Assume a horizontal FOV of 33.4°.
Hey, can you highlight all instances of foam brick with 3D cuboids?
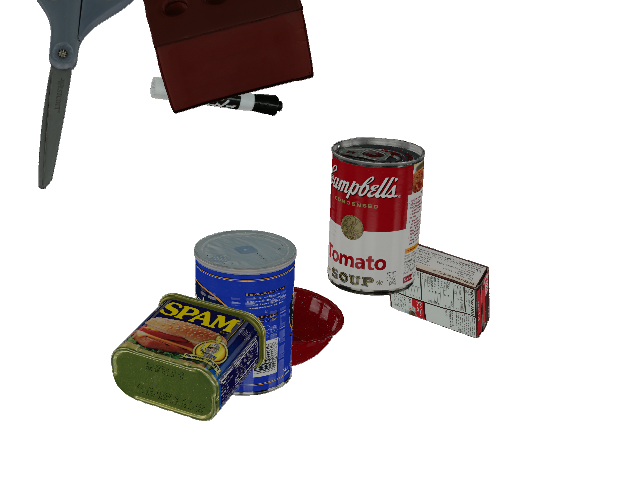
[{"bbox_3d":[-0.048,-0.110,0.553,0.078,0.053,0.051,-16,-33,-1],"label":"foam brick"}]

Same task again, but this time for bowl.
[{"bbox_3d":[-0.053,0.114,1.354,0.162,0.055,0.162,5,23,-3],"label":"bowl"}]

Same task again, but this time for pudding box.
[{"bbox_3d":[0.129,0.052,1.176,0.114,0.039,0.090,18,-38,23],"label":"pudding box"}]

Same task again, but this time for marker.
[{"bbox_3d":[-0.092,-0.129,0.960,0.121,0.020,0.020,6,-2,-22],"label":"marker"}]

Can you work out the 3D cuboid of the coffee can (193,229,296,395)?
[{"bbox_3d":[-0.077,0.072,1.091,0.103,0.140,0.103,2,22,-1],"label":"coffee can"}]

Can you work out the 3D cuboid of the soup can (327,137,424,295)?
[{"bbox_3d":[0.040,-0.019,0.789,0.068,0.102,0.068,2,21,-1],"label":"soup can"}]

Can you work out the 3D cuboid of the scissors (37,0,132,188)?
[{"bbox_3d":[-0.162,-0.138,0.749,0.096,0.202,0.016,-9,-12,-10],"label":"scissors"}]

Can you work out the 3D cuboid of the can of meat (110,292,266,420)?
[{"bbox_3d":[-0.108,0.095,0.873,0.102,0.057,0.083,13,33,20],"label":"can of meat"}]
